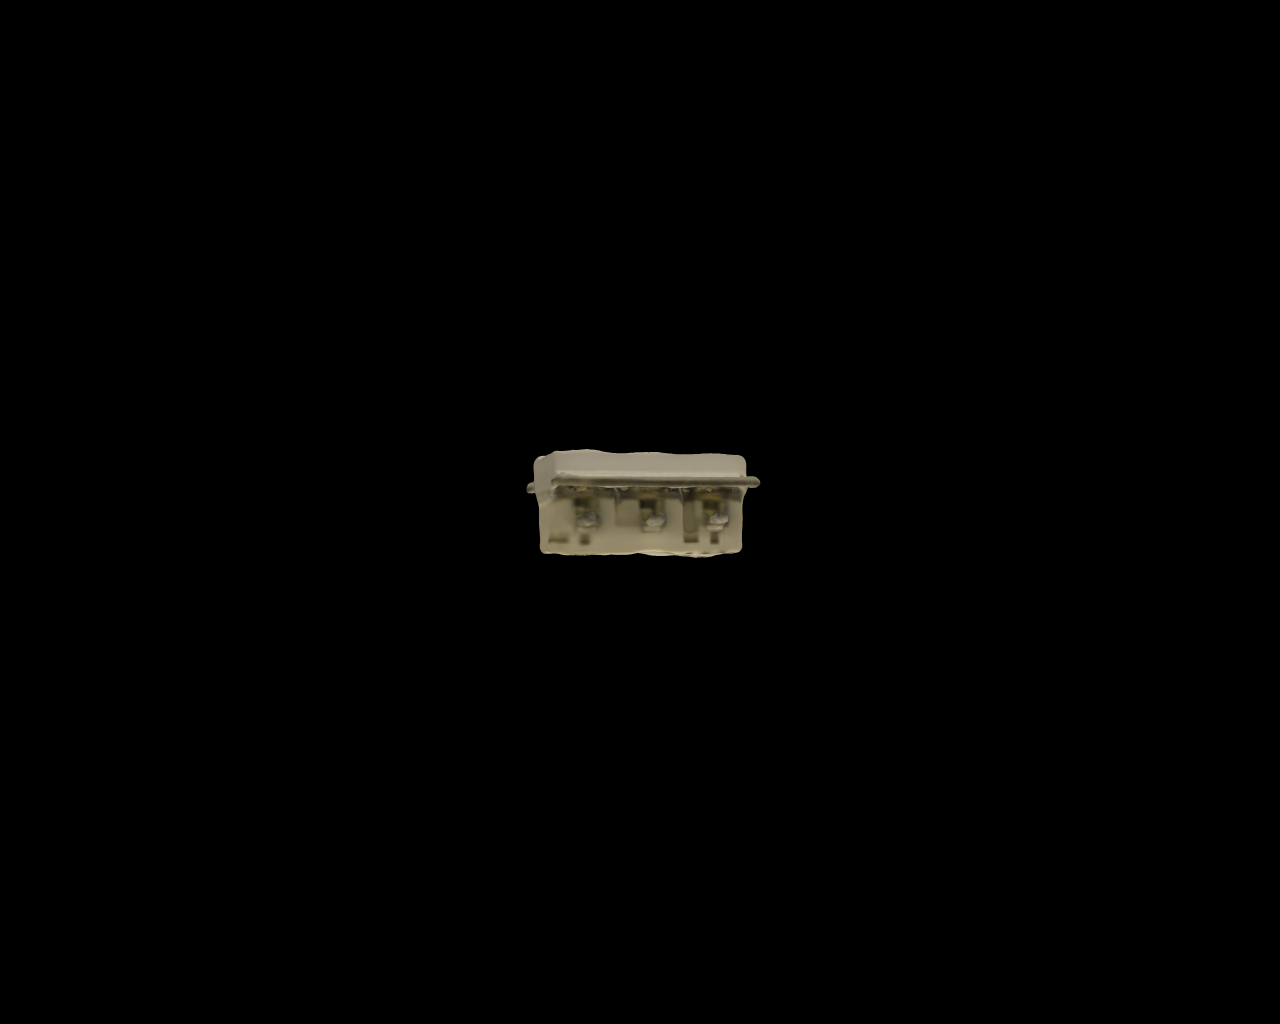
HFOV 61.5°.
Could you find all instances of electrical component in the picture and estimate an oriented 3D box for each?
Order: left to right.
[{"bbox_3d":[0.001,-0.003,0.650,0.121,0.063,0.078,1,-4,-20],"label":"electrical component"}]
